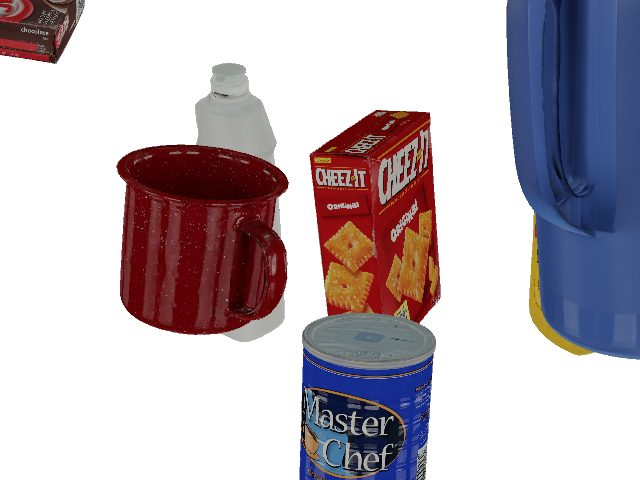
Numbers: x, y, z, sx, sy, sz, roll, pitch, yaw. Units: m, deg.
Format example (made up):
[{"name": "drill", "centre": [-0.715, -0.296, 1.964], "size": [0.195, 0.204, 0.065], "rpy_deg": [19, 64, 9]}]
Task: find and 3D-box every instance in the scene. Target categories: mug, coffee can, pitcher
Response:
[{"name": "mug", "centre": [-0.060, 0.004, 0.586], "size": [0.117, 0.081, 0.093], "rpy_deg": [27, 28, 38]}, {"name": "coffee can", "centre": [0.035, 0.139, 0.836], "size": [0.103, 0.140, 0.103], "rpy_deg": [2, 16, -1]}, {"name": "pitcher", "centre": [0.164, -0.061, 0.558], "size": [0.149, 0.243, 0.145], "rpy_deg": [-4, 23, 2]}]

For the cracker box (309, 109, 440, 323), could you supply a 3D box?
[{"name": "cracker box", "centre": [0.063, -0.009, 1.081], "size": [0.072, 0.214, 0.164], "rpy_deg": [5, 23, 25]}]

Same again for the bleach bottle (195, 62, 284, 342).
[{"name": "bleach bottle", "centre": [-0.080, -0.036, 0.938], "size": [0.067, 0.251, 0.103], "rpy_deg": [-27, 41, -35]}]

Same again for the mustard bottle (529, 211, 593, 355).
[{"name": "mustard bottle", "centre": [0.194, -0.016, 0.804], "size": [0.058, 0.192, 0.096], "rpy_deg": [-8, 26, -9]}]

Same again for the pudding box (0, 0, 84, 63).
[{"name": "pudding box", "centre": [-0.247, -0.191, 0.876], "size": [0.090, 0.039, 0.113], "rpy_deg": [9, 35, -3]}]
